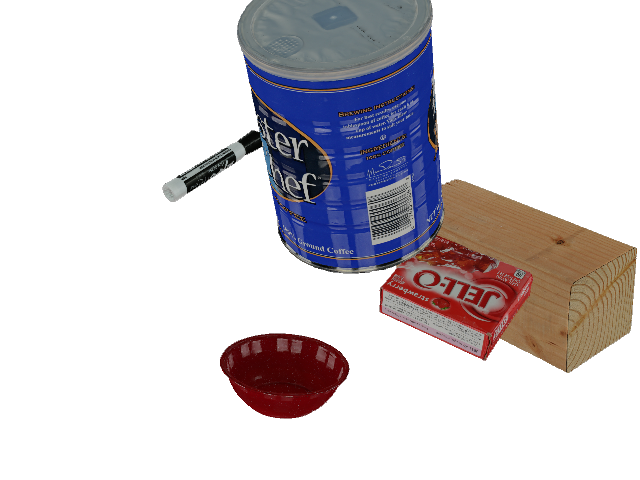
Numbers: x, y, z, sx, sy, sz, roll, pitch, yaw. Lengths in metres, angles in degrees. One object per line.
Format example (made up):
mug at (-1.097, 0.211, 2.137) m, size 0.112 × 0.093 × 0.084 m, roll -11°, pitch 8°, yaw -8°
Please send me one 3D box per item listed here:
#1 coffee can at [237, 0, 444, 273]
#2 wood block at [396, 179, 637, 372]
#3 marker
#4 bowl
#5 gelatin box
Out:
coffee can at (0.016, -0.066, 0.601) m, size 0.103 × 0.140 × 0.103 m, roll -6°, pitch 42°, yaw 5°
wood block at (0.171, 0.025, 0.970) m, size 0.090 × 0.090 × 0.206 m, roll -24°, pitch 34°, yaw -33°
marker at (-0.100, -0.073, 1.024) m, size 0.120 × 0.020 × 0.020 m, roll -36°, pitch 21°, yaw -32°
bowl at (-0.046, 0.176, 1.339) m, size 0.162 × 0.055 × 0.162 m, roll 3°, pitch 22°, yaw -2°
gelatin box at (0.098, 0.038, 0.775) m, size 0.089 × 0.030 × 0.073 m, roll 23°, pitch 47°, yaw 23°
